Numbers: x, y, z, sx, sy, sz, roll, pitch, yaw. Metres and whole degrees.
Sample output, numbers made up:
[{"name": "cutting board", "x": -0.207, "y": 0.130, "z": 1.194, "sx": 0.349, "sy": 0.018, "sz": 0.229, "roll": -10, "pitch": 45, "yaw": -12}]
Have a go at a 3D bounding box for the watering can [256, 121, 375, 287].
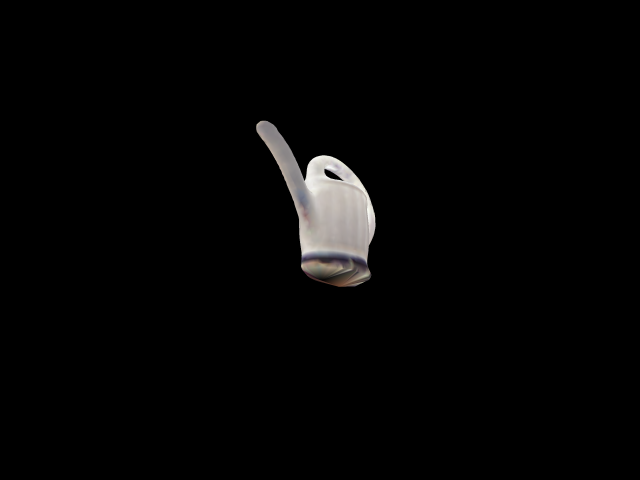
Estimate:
[{"name": "watering can", "x": 0.003, "y": -0.043, "z": 0.850, "sx": 0.103, "sy": 0.228, "sz": 0.344, "roll": -12, "pitch": -21, "yaw": 32}]
